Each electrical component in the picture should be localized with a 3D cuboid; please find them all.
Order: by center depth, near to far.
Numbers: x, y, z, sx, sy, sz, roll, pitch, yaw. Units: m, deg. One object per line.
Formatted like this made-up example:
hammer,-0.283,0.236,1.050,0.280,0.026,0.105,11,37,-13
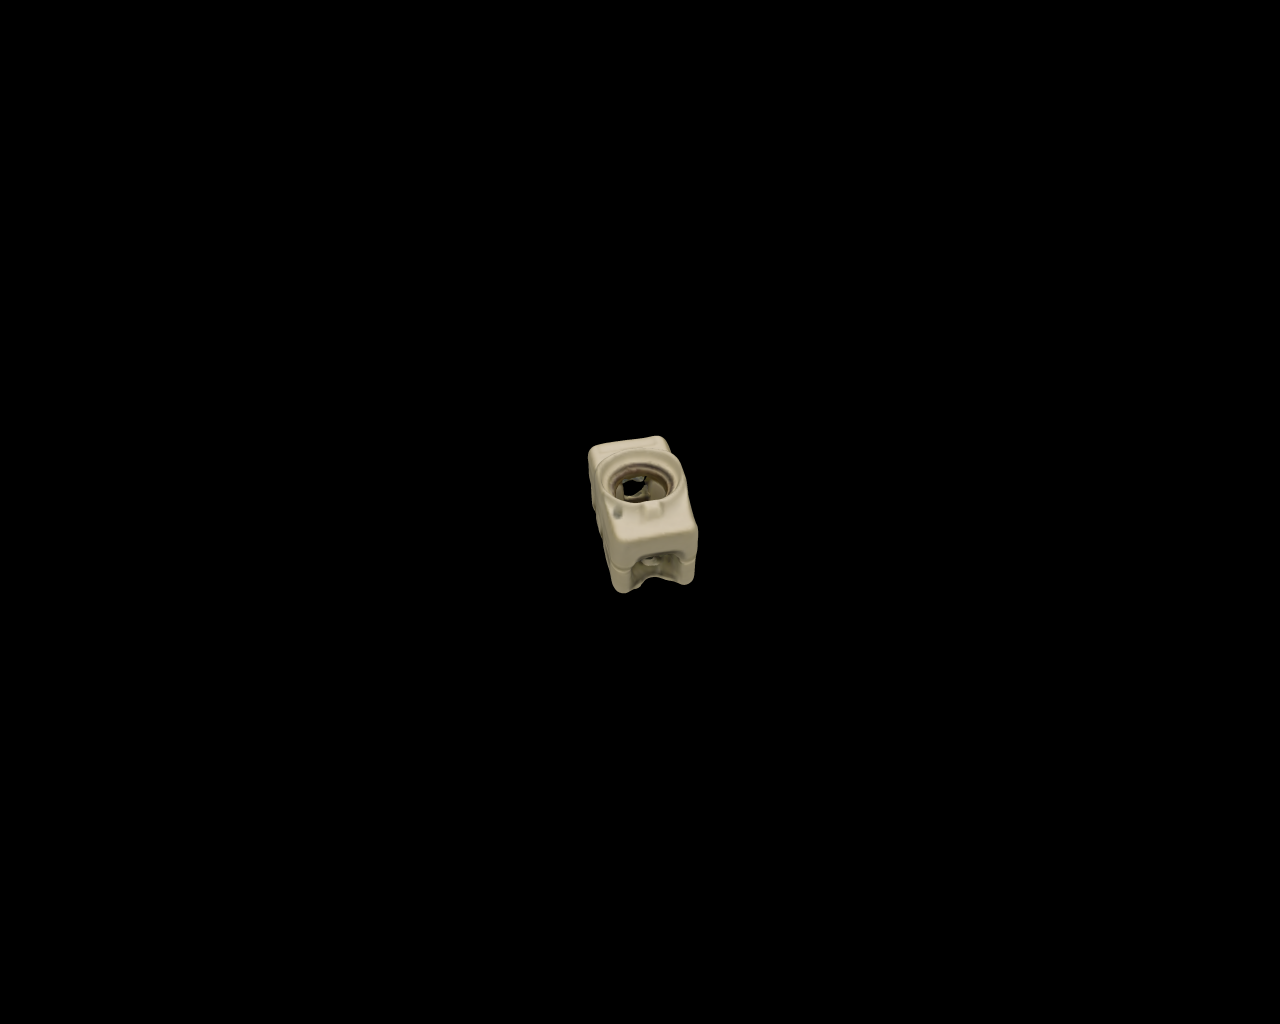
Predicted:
electrical component,0.001,-0.003,0.650,0.050,0.055,0.090,-8,44,-8
